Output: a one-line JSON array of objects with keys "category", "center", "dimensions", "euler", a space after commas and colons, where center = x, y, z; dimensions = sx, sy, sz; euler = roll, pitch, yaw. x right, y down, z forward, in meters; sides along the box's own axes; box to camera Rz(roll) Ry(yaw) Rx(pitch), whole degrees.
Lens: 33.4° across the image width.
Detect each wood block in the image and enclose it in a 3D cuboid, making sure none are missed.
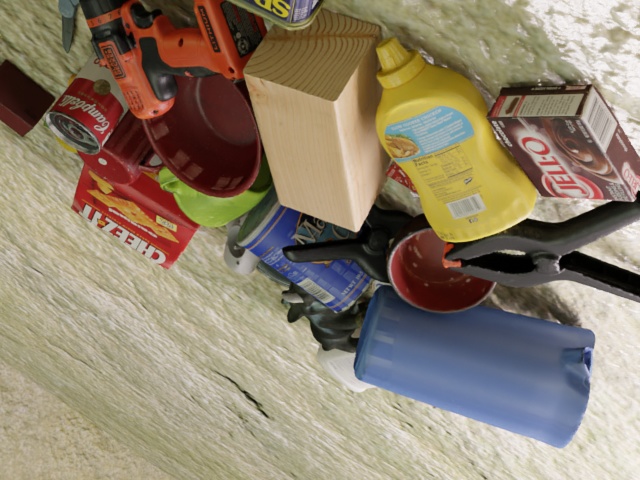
[{"category": "wood block", "center": [0.005, -0.108, 0.980], "dimensions": [0.091, 0.090, 0.206], "euler": [21, 154, 19]}]

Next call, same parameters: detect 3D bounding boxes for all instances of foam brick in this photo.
[{"category": "foam brick", "center": [-0.383, -0.176, 1.338], "dimensions": [0.078, 0.053, 0.051], "euler": [40, 155, -20]}]

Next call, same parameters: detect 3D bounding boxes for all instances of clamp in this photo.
[{"category": "clamp", "center": [0.215, 0.005, 0.982], "dimensions": [0.210, 0.036, 0.164], "euler": [4, 145, 17]}, {"category": "clamp", "center": [0.056, -0.013, 1.133], "dimensions": [0.171, 0.120, 0.039], "euler": [16, -164, -18]}]

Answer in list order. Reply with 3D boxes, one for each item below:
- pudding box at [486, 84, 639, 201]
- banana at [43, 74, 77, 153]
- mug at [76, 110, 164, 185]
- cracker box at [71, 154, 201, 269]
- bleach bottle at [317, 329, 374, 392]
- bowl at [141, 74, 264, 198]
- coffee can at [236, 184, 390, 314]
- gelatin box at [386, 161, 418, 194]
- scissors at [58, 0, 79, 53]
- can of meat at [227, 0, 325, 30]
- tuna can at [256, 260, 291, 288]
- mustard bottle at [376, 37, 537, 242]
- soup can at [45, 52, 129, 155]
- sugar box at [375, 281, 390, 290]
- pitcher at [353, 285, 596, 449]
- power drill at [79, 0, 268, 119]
[{"category": "pudding box", "center": [0.202, -0.078, 0.873], "dimensions": [0.090, 0.039, 0.113], "euler": [5, 146, 45]}, {"category": "banana", "center": [-0.301, -0.147, 1.320], "dimensions": [0.069, 0.037, 0.198], "euler": [35, 156, -14]}, {"category": "mug", "center": [-0.218, -0.114, 1.235], "dimensions": [0.117, 0.081, 0.093], "euler": [25, 156, 12]}, {"category": "cracker box", "center": [-0.232, -0.051, 1.387], "dimensions": [0.164, 0.072, 0.214], "euler": [33, 157, -6]}, {"category": "bleach bottle", "center": [0.104, 0.152, 1.417], "dimensions": [0.102, 0.068, 0.251], "euler": [40, 152, -23]}, {"category": "bowl", "center": [-0.107, -0.126, 1.077], "dimensions": [0.162, 0.055, 0.162], "euler": [22, 130, 28]}, {"category": "coffee can", "center": [-0.008, 0.001, 1.194], "dimensions": [0.140, 0.102, 0.103], "euler": [36, 156, -13]}, {"category": "gelatin box", "center": [0.110, -0.069, 1.008], "dimensions": [0.073, 0.030, 0.089], "euler": [31, 156, -2]}, {"category": "scissors", "center": [-0.275, -0.255, 1.101], "dimensions": [0.096, 0.016, 0.202], "euler": [36, 155, -17]}, {"category": "can of meat", "center": [-0.041, -0.226, 0.842], "dimensions": [0.102, 0.057, 0.084], "euler": [27, 154, 5]}, {"category": "tuna can", "center": [-0.046, 0.027, 1.374], "dimensions": [0.086, 0.033, 0.086], "euler": [25, 156, 12]}, {"category": "mustard bottle", "center": [0.103, -0.090, 0.914], "dimensions": [0.096, 0.058, 0.191], "euler": [-17, 119, 35]}, {"category": "soup can", "center": [-0.241, -0.153, 1.159], "dimensions": [0.068, 0.102, 0.068], "euler": [25, 156, 12]}, {"category": "sugar box", "center": [0.114, 0.099, 1.258], "dimensions": [0.093, 0.048, 0.176], "euler": [18, 137, 26]}, {"category": "pitcher", "center": [0.162, 0.135, 1.158], "dimensions": [0.243, 0.149, 0.145], "euler": [16, -163, 0]}, {"category": "power drill", "center": [-0.141, -0.204, 0.968], "dimensions": [0.188, 0.057, 0.184], "euler": [0, 122, 44]}]
